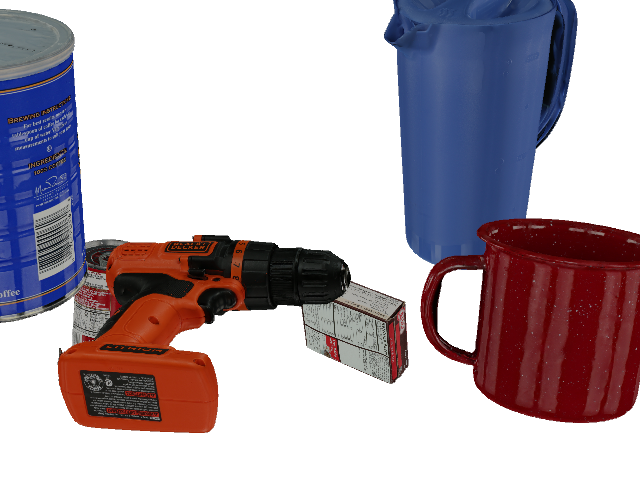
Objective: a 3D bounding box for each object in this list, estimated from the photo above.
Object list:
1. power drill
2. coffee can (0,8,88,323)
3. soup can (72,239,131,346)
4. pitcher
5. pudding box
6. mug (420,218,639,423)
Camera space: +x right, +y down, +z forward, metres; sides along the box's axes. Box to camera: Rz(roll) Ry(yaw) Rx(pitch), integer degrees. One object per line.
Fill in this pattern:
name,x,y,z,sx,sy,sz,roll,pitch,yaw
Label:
power drill,-0.082,0.056,0.732,0.184,0.057,0.187,-1,25,13
coffee can,-0.179,-0.041,0.569,0.103,0.140,0.103,2,28,-1
soup can,-0.198,0.059,1.000,0.068,0.102,0.068,6,21,-3
pitcher,0.139,-0.103,0.935,0.149,0.243,0.145,6,32,13
pudding box,0.034,0.087,1.095,0.114,0.090,0.039,19,44,29
mug,0.108,0.038,0.528,0.117,0.081,0.093,4,13,-2
